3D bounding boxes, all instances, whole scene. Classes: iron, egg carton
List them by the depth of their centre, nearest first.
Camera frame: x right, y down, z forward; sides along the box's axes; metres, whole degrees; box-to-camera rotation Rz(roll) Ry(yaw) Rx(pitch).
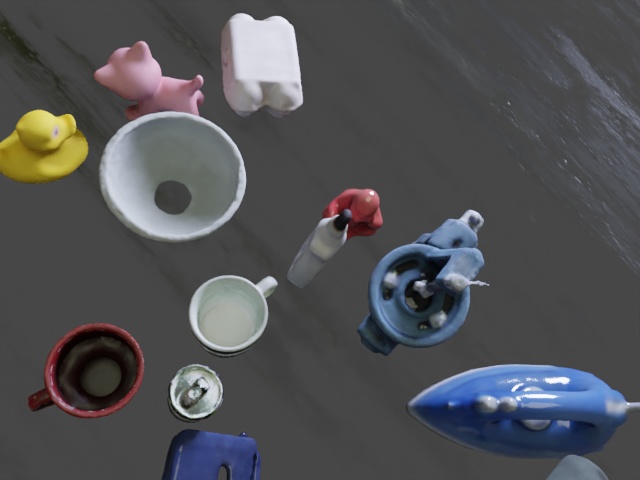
[{"bbox_3d":[0.248,0.202,0.685,0.259,0.141,0.118,5,70,-14],"label":"iron"},{"bbox_3d":[-0.082,-0.240,0.787,0.107,0.069,0.150,-3,72,-17],"label":"egg carton"}]

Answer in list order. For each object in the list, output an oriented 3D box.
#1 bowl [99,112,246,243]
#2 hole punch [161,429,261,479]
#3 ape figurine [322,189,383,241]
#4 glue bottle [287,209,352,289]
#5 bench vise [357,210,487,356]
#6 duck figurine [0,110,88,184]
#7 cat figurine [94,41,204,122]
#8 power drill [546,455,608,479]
[{"bbox_3d":[-0.177,-0.066,0.696,0.168,0.074,0.167,5,70,-14],"label":"bowl"},{"bbox_3d":[-0.112,0.252,0.593,0.101,0.091,0.108,11,69,-12],"label":"hole punch"},{"bbox_3d":[0.048,-0.037,0.740,0.078,0.092,0.076,25,66,-6],"label":"ape figurine"},{"bbox_3d":[0.006,0.002,0.669,0.037,0.173,0.078,32,66,-2],"label":"glue bottle"},{"bbox_3d":[0.133,0.028,0.671,0.121,0.219,0.207,24,66,-6],"label":"bench vise"},{"bbox_3d":[-0.328,-0.115,0.664,0.105,0.086,0.077,-24,79,-22],"label":"duck figurine"},{"bbox_3d":[-0.207,-0.195,0.709,0.128,0.117,0.067,6,70,-13],"label":"cat figurine"},{"bbox_3d":[0.189,0.317,0.591,0.230,0.208,0.075,-37,84,-23],"label":"power drill"}]
